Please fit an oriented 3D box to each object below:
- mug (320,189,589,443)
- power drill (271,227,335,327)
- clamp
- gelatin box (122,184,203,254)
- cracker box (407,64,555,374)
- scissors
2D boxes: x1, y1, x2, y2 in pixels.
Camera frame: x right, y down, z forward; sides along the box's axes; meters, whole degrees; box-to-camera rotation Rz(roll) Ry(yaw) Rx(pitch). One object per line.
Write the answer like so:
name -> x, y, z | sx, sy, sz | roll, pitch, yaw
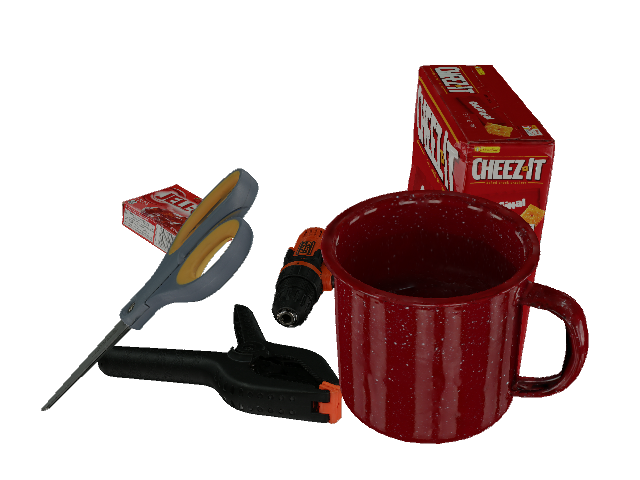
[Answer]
mug -> 0.059, 0.037, 0.469 | 0.117, 0.081, 0.093 | 10, 34, 20
power drill -> 0.046, 0.040, 1.193 | 0.188, 0.057, 0.184 | 1, 29, 11
clamp -> -0.057, 0.101, 0.886 | 0.210, 0.036, 0.164 | 13, 22, 35
gelatin box -> -0.142, -0.020, 1.059 | 0.089, 0.030, 0.073 | 30, 35, 31
cracker box -> 0.113, -0.011, 0.839 | 0.072, 0.214, 0.164 | -2, 28, -8
scissors -> -0.100, 0.044, 0.629 | 0.016, 0.202, 0.096 | 36, 5, -25
